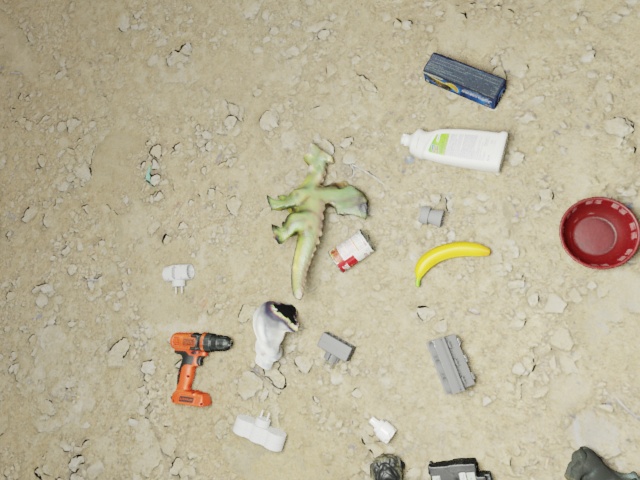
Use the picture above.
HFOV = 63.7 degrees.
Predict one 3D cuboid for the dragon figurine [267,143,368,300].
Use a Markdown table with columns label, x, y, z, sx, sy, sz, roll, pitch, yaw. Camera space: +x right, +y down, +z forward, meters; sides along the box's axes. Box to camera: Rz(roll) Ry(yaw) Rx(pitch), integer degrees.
| label | x | y | z | sx | sy | sz | roll | pitch | yaw |
| --- | --- | --- | --- | --- | --- | --- | --- | --- | --- |
| dragon figurine | 0.004 | -0.066 | 1.310 | 0.242 | 0.120 | 0.418 | -18 | 64 | 7 |

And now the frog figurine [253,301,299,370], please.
| label | x | y | z | sx | sy | sz | roll | pitch | yaw |
| --- | --- | --- | --- | --- | --- | --- | --- | --- | --- |
| frog figurine | -0.133 | 0.240 | 1.306 | 0.158 | 0.121 | 0.140 | -53 | 37 | 12 |
